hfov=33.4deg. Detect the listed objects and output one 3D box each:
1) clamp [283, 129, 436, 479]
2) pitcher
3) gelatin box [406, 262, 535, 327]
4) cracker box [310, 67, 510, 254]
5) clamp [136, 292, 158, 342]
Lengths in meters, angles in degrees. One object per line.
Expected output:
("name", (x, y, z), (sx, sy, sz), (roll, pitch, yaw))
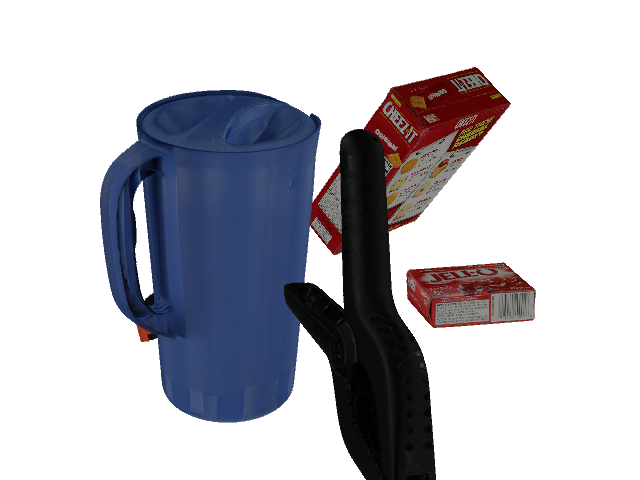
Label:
("clamp", (0.027, 0.052, 0.610), (0.036, 0.210, 0.165), (-3, -44, -19))
("pitcher", (-0.079, 0.017, 0.814), (0.149, 0.243, 0.145), (3, 26, 0))
("gelatin box", (0.122, 0.043, 0.876), (0.089, 0.030, 0.073), (-3, 16, -9))
("cracker box", (0.095, -0.092, 1.220), (0.163, 0.072, 0.214), (-22, -25, -45))
("clamp", (-0.125, 0.057, 1.149), (0.120, 0.039, 0.171), (-6, 25, 35))
